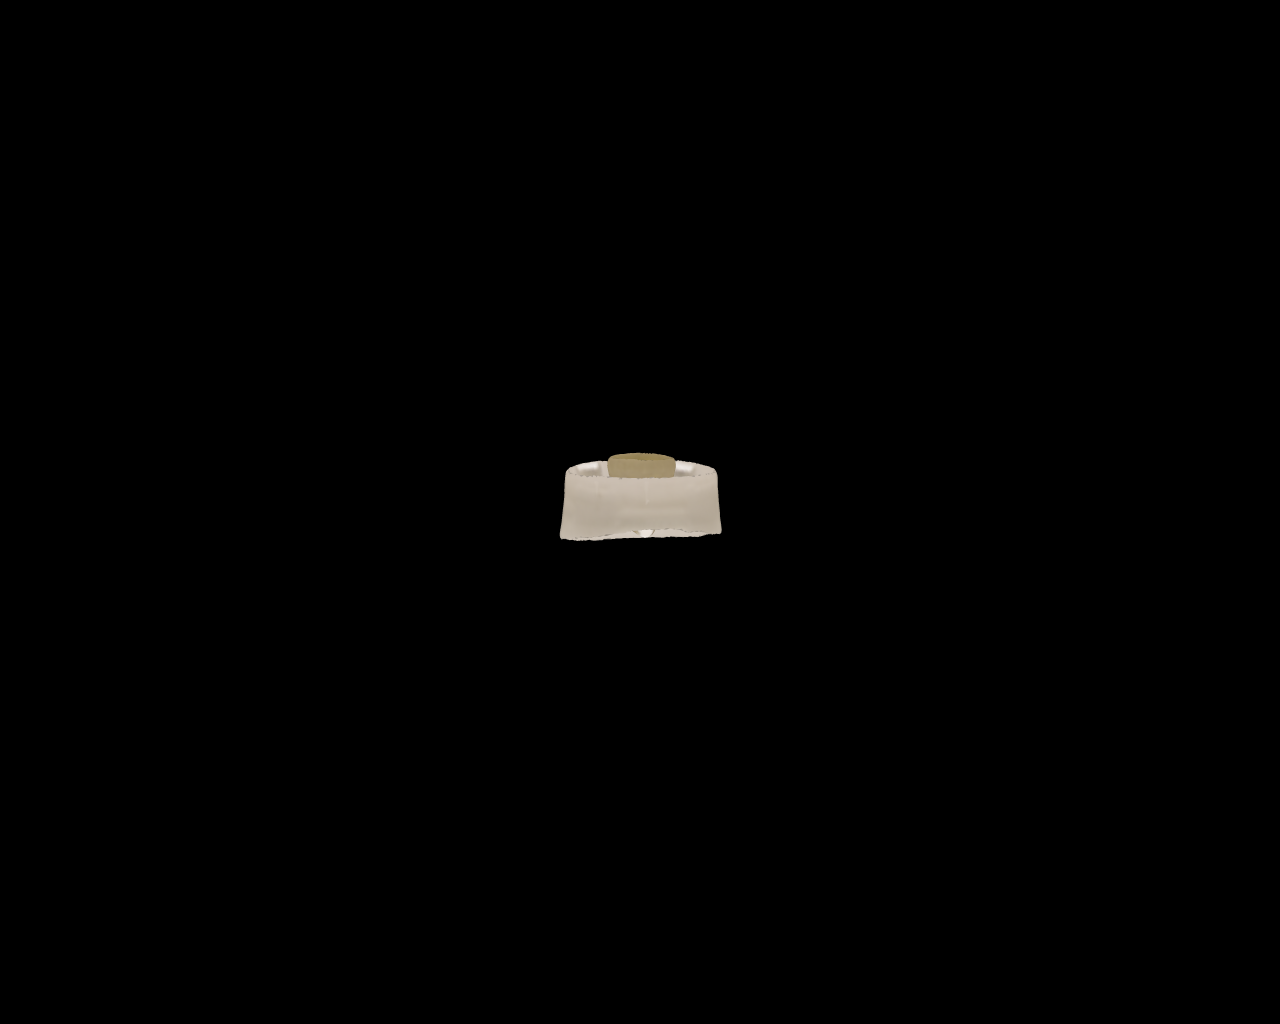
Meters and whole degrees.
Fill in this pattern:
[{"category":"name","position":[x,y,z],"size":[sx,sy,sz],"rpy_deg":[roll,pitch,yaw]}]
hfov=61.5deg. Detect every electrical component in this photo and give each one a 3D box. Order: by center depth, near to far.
[{"category":"electrical component","position":[0.001,-0.003,0.650],"size":[0.099,0.064,0.099],"rpy_deg":[0,10,0]}]
